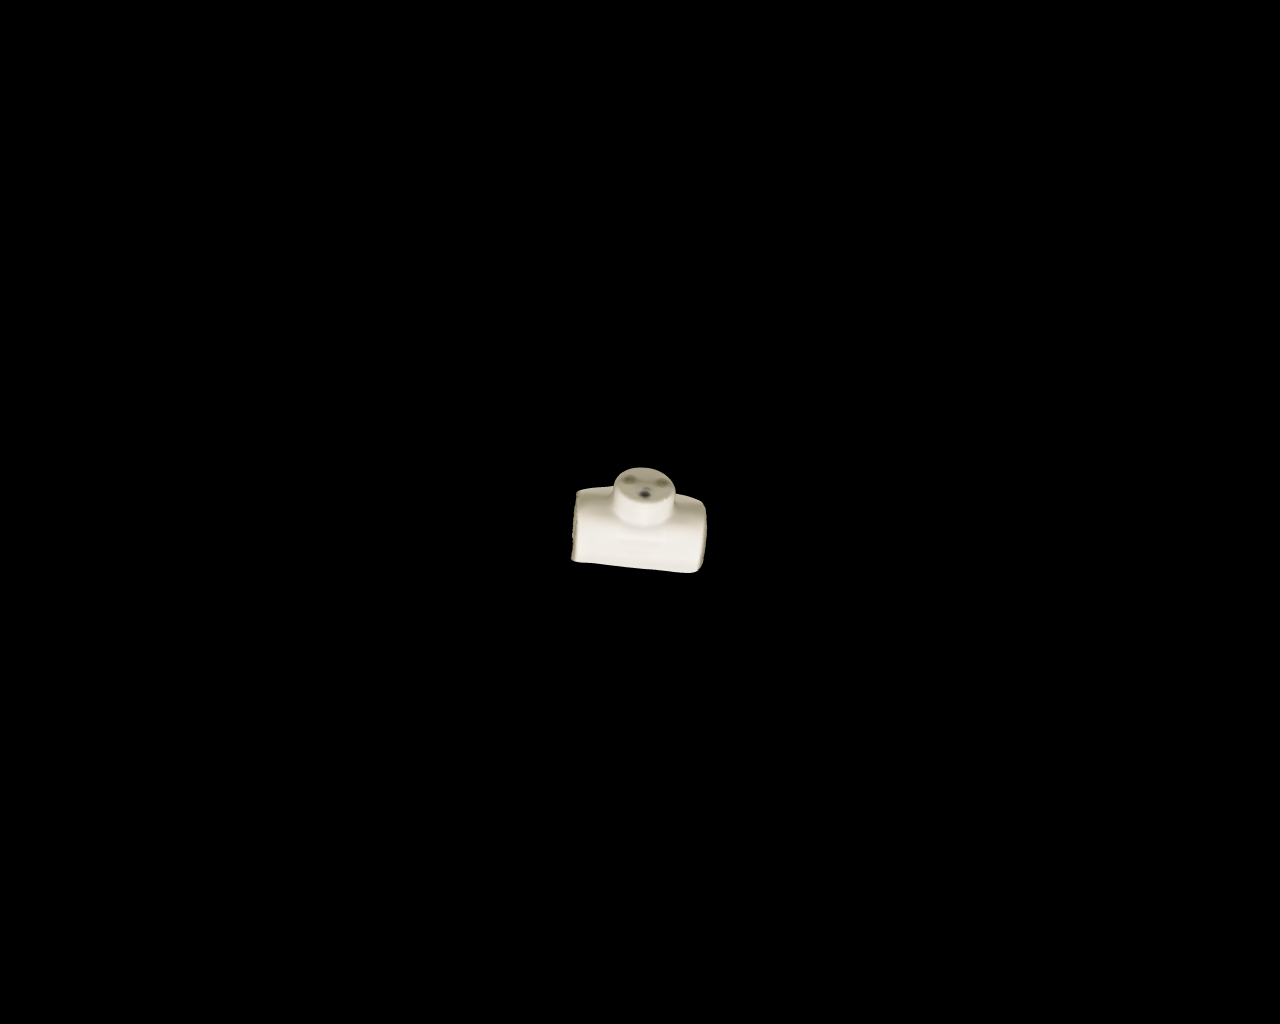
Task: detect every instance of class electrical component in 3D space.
[{"bbox_3d":[0.001,-0.003,0.650,0.077,0.079,0.043,5,37,-4],"label":"electrical component"}]
